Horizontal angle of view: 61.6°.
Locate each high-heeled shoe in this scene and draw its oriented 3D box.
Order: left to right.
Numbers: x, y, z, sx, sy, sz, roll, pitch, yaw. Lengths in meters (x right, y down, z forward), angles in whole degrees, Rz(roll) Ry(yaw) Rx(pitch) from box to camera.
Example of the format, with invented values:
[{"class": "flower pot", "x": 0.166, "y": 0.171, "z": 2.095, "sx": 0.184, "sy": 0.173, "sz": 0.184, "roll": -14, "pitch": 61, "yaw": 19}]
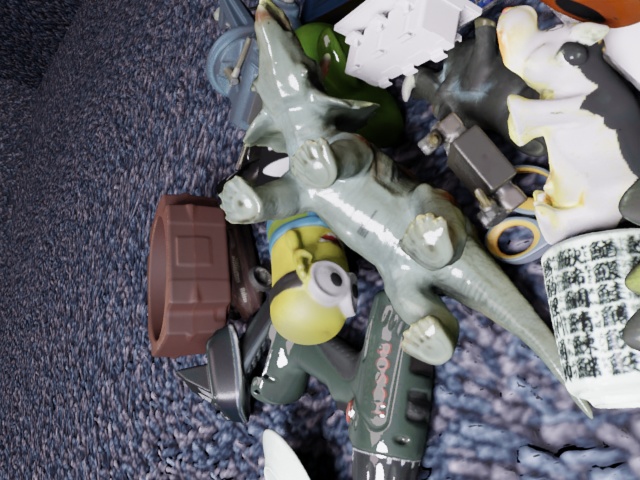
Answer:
[{"class": "high-heeled shoe", "x": -0.086, "y": -0.102, "z": 0.692, "sx": 0.249, "sy": 0.145, "sz": 0.086, "roll": -1, "pitch": 54, "yaw": 39}]

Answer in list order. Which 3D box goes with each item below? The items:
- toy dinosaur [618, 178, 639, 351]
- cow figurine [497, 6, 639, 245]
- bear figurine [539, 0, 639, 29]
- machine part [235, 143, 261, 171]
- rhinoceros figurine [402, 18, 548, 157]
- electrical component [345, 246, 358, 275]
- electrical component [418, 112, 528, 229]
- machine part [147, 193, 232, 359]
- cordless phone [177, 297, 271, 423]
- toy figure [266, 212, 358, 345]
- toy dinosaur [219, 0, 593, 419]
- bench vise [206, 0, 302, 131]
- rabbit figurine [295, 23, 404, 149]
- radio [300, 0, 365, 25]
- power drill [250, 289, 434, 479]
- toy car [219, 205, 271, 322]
[{"class": "toy dinosaur", "x": 0.251, "y": 0.008, "z": 0.244, "sx": 0.199, "sy": 0.105, "sz": 0.471, "roll": 8, "pitch": 74, "yaw": 36}, {"class": "cow figurine", "x": 0.181, "y": -0.089, "z": 0.370, "sx": 0.098, "sy": 0.068, "sz": 0.167, "roll": -14, "pitch": 95, "yaw": 23}, {"class": "bear figurine", "x": 0.205, "y": -0.237, "z": 0.322, "sx": 0.120, "sy": 0.132, "sz": 0.195, "roll": 50, "pitch": 120, "yaw": 46}, {"class": "machine part", "x": -0.083, "y": -0.136, "z": 0.807, "sx": 0.139, "sy": 0.039, "sz": 0.084, "roll": 4, "pitch": 70, "yaw": 53}, {"class": "rhinoceros figurine", "x": 0.155, "y": -0.136, "z": 0.494, "sx": 0.191, "sy": 0.073, "sz": 0.112, "roll": 43, "pitch": 120, "yaw": 48}, {"class": "electrical component", "x": -0.001, "y": -0.002, "z": 0.642, "sx": 0.075, "sy": 0.047, "sz": 0.119, "roll": -35, "pitch": 50, "yaw": 37}, {"class": "electrical component", "x": 0.123, "y": -0.059, "z": 0.445, "sx": 0.045, "sy": 0.078, "sz": 0.102, "roll": -37, "pitch": 85, "yaw": 0}, {"class": "machine part", "x": -0.186, "y": 0.052, "z": 0.750, "sx": 0.201, "sy": 0.087, "sz": 0.201, "roll": -44, "pitch": 49, "yaw": 55}, {"class": "cordless phone", "x": -0.081, "y": 0.127, "z": 0.669, "sx": 0.184, "sy": 0.089, "sz": 0.146, "roll": -55, "pitch": -12, "yaw": -23}, {"class": "toy figure", "x": -0.013, "y": 0.019, "z": 0.534, "sx": 0.089, "sy": 0.082, "sz": 0.180, "roll": -59, "pitch": 32, "yaw": 36}, {"class": "toy dinosaur", "x": 0.061, "y": -0.025, "z": 0.474, "sx": 0.405, "sy": 0.192, "sz": 0.131, "roll": 43, "pitch": 123, "yaw": 3}, {"class": "bench vise", "x": -0.100, "y": -0.286, "z": 0.760, "sx": 0.223, "sy": 0.129, "sz": 0.241, "roll": 104, "pitch": 146, "yaw": -47}, {"class": "rabbit figurine", "x": 0.030, "y": -0.179, "z": 0.614, "sx": 0.121, "sy": 0.159, "sz": 0.170, "roll": -47, "pitch": 58, "yaw": 14}, {"class": "radio", "x": 0.079, "y": -0.338, "z": 0.664, "sx": 0.230, "sy": 0.073, "sz": 0.131, "roll": -1, "pitch": 74, "yaw": 49}, {"class": "power drill", "x": 0.017, "y": 0.156, "z": 0.531, "sx": 0.207, "sy": 0.086, "sz": 0.232, "roll": 4, "pitch": 77, "yaw": 56}, {"class": "toy car", "x": -0.121, "y": 0.022, "z": 0.778, "sx": 0.089, "sy": 0.053, "sz": 0.202, "roll": -41, "pitch": 46, "yaw": 29}]
